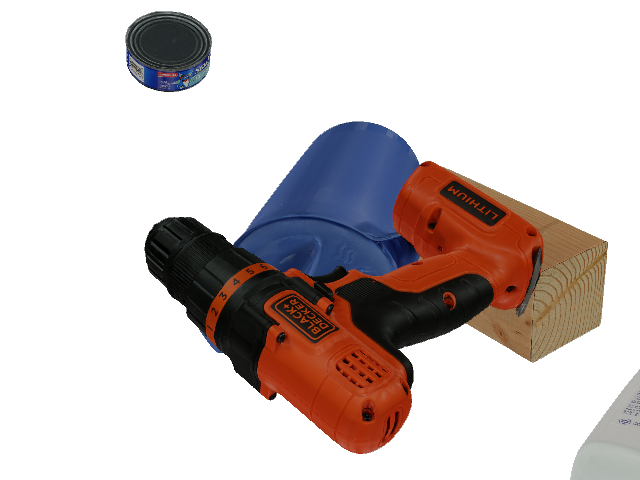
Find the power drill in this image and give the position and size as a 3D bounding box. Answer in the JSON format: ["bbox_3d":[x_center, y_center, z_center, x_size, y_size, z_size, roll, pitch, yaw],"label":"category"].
[{"bbox_3d":[0.019,0.019,0.599,0.187,0.057,0.185,-28,53,-35],"label":"power drill"}]

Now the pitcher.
[{"bbox_3d":[0.005,-0.002,0.841,0.149,0.145,0.242,15,27,5],"label":"pitcher"}]

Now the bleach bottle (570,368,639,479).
[{"bbox_3d":[0.242,0.101,0.645,0.103,0.068,0.250,18,29,30],"label":"bleach bottle"}]

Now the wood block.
[{"bbox_3d":[0.149,0.014,0.976,0.090,0.090,0.206,-22,34,-31],"label":"wood block"}]

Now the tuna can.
[{"bbox_3d":[-0.153,-0.190,1.076,0.086,0.086,0.034,0,-37,-9],"label":"tuna can"}]
